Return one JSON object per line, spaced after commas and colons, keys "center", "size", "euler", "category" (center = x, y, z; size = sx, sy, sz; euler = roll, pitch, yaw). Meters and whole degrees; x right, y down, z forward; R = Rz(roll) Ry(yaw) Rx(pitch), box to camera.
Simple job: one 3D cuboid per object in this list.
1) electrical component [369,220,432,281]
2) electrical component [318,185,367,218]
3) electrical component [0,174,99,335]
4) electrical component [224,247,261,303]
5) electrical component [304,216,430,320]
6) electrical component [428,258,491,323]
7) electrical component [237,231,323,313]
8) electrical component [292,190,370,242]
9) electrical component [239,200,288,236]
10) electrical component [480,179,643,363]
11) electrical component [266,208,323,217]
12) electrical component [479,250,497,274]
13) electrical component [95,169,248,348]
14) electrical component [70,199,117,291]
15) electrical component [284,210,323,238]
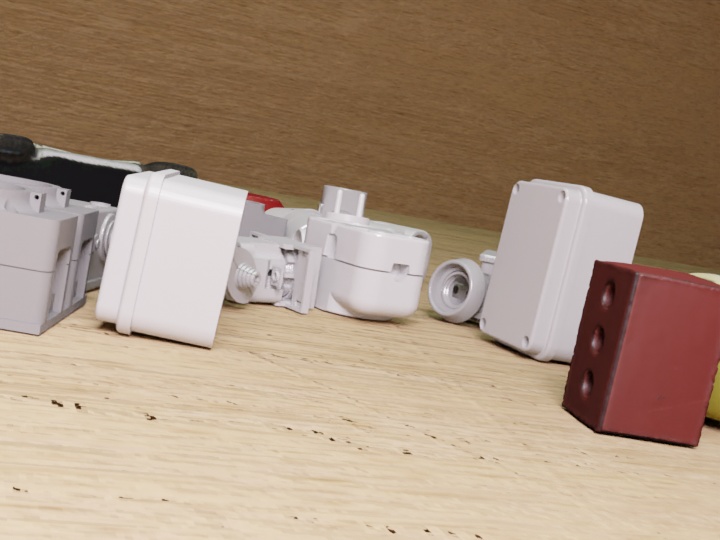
{"center": [0.024, -0.014, 0.971], "size": [0.059, 0.053, 0.095], "euler": [13, 6, 28], "category": "electrical component"}
{"center": [-0.020, -0.039, 1.023], "size": [0.044, 0.077, 0.079], "euler": [10, 5, -4], "category": "electrical component"}
{"center": [-0.230, -0.023, 0.515], "size": [0.186, 0.060, 0.105], "euler": [10, 5, -4], "category": "electrical component"}
{"center": [-0.098, -0.003, 0.661], "size": [0.081, 0.043, 0.043], "euler": [13, 6, 24], "category": "electrical component"}
{"center": [0.000, 0.000, 0.741], "size": [0.054, 0.059, 0.095], "euler": [7, 6, -33], "category": "electrical component"}
{"center": [0.084, 0.018, 0.800], "size": [0.055, 0.048, 0.066], "euler": [16, 0, -45], "category": "electrical component"}
{"center": [-0.066, 0.000, 0.714], "size": [0.064, 0.042, 0.081], "euler": [3, 8, -36], "category": "electrical component"}
{"center": [-0.013, -0.024, 0.868], "size": [0.077, 0.079, 0.043], "euler": [9, 1, -17], "category": "electrical component"}
{"center": [-0.108, -0.030, 0.867], "size": [0.050, 0.055, 0.089], "euler": [16, 7, 43], "category": "electrical component"}
{"center": [0.130, 0.001, 0.707], "size": [0.057, 0.113, 0.078], "euler": [12, 4, -22], "category": "electrical component"}
{"center": [-0.063, -0.030, 0.972], "size": [0.055, 0.055, 0.047], "euler": [5, 4, -45], "category": "electrical component"}
{"center": [0.144, 0.016, 0.918], "size": [0.100, 0.048, 0.100], "euler": [11, 5, 9], "category": "electrical component"}
{"center": [-0.094, -0.010, 0.555], "size": [0.057, 0.078, 0.113], "euler": [13, 5, -7], "category": "electrical component"}
{"center": [-0.194, -0.020, 0.623], "size": [0.100, 0.048, 0.099], "euler": [10, 5, 3], "category": "electrical component"}
{"center": [-0.043, -0.020, 0.910], "size": [0.055, 0.055, 0.047], "euler": [9, 9, -19], "category": "electrical component"}
